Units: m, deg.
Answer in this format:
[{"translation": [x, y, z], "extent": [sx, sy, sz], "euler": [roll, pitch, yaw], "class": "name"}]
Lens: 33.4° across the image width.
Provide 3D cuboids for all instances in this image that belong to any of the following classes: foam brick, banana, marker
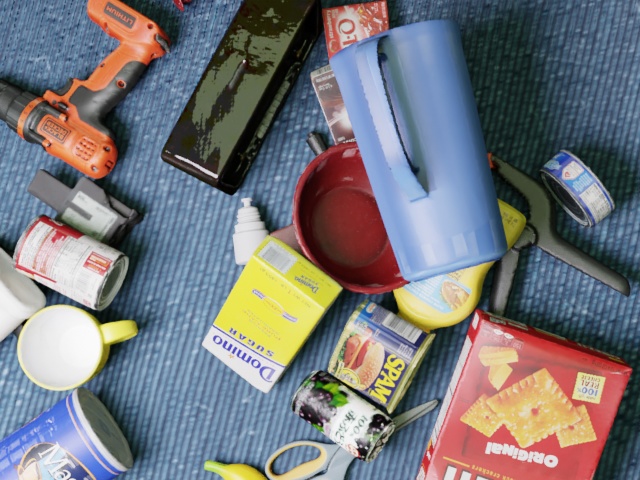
[{"translation": [-0.008, 0.001, 1.168], "extent": [0.078, 0.051, 0.053], "euler": [-25, 86, 1], "class": "foam brick"}, {"translation": [-0.065, 0.324, 1.149], "extent": [0.070, 0.037, 0.198], "euler": [-18, 83, 15], "class": "banana"}, {"translation": [0.019, -0.068, 1.189], "extent": [0.020, 0.020, 0.121], "euler": [-29, 84, -1], "class": "marker"}]

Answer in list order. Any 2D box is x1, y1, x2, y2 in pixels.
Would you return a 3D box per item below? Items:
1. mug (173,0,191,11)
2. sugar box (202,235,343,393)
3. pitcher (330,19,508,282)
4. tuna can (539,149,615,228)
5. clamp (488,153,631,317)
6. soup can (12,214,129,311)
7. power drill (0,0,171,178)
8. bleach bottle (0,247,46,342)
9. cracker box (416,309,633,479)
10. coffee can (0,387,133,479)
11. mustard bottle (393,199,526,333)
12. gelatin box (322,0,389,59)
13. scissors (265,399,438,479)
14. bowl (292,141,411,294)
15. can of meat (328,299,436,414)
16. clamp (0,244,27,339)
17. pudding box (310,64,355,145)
[{"translation": [-0.147, -0.323, 1.195], "extent": [0.081, 0.093, 0.117], "euler": [-31, 47, -6], "class": "mug"}, {"translation": [-0.054, 0.081, 1.108], "extent": [0.093, 0.176, 0.048], "euler": [37, 45, 6], "class": "sugar box"}, {"translation": [0.099, -0.086, 1.046], "extent": [0.149, 0.145, 0.243], "euler": [-14, 86, -24], "class": "pitcher"}, {"translation": [0.274, -0.054, 1.143], "extent": [0.034, 0.086, 0.086], "euler": [-40, 84, 0], "class": "tuna can"}, {"translation": [0.232, 0.000, 1.161], "extent": [0.164, 0.036, 0.210], "euler": [-17, 82, 10], "class": "clamp"}, {"translation": [-0.262, 0.024, 1.127], "extent": [0.102, 0.068, 0.068], "euler": [25, 86, 6], "class": "soup can"}, {"translation": [-0.270, -0.184, 1.194], "extent": [0.184, 0.057, 0.187], "euler": [32, 88, 12], "class": "power drill"}, {"translation": [-0.417, 0.117, 1.154], "extent": [0.251, 0.068, 0.102], "euler": [-43, 88, 13], "class": "bleach bottle"}, {"translation": [0.207, 0.199, 1.111], "extent": [0.164, 0.072, 0.214], "euler": [19, 95, 3], "class": "cracker box"}, {"translation": [-0.285, 0.237, 1.132], "extent": [0.140, 0.103, 0.103], "euler": [-34, 84, 0], "class": "coffee can"}, {"translation": [0.133, 0.034, 1.143], "extent": [0.096, 0.058, 0.192], "euler": [33, 101, 18], "class": "mustard bottle"}, {"translation": [0.044, -0.219, 1.197], "extent": [0.073, 0.030, 0.089], "euler": [-7, 84, 2], "class": "gelatin box"}, {"translation": [0.041, 0.243, 1.159], "extent": [0.202, 0.016, 0.096], "euler": [-14, 82, 2], "class": "scissors"}, {"translation": [0.041, -0.019, 1.116], "extent": [0.162, 0.055, 0.162], "euler": [4, 77, -17], "class": "bowl"}, {"translation": [0.063, 0.121, 1.130], "extent": [0.084, 0.057, 0.102], "euler": [31, 131, 11], "class": "can of meat"}, {"translation": [-0.365, 0.048, 1.188], "extent": [0.171, 0.039, 0.120], "euler": [12, 81, 6], "class": "clamp"}, {"translation": [0.056, -0.160, 1.166], "extent": [0.113, 0.039, 0.090], "euler": [-19, 114, 6], "class": "pudding box"}]
